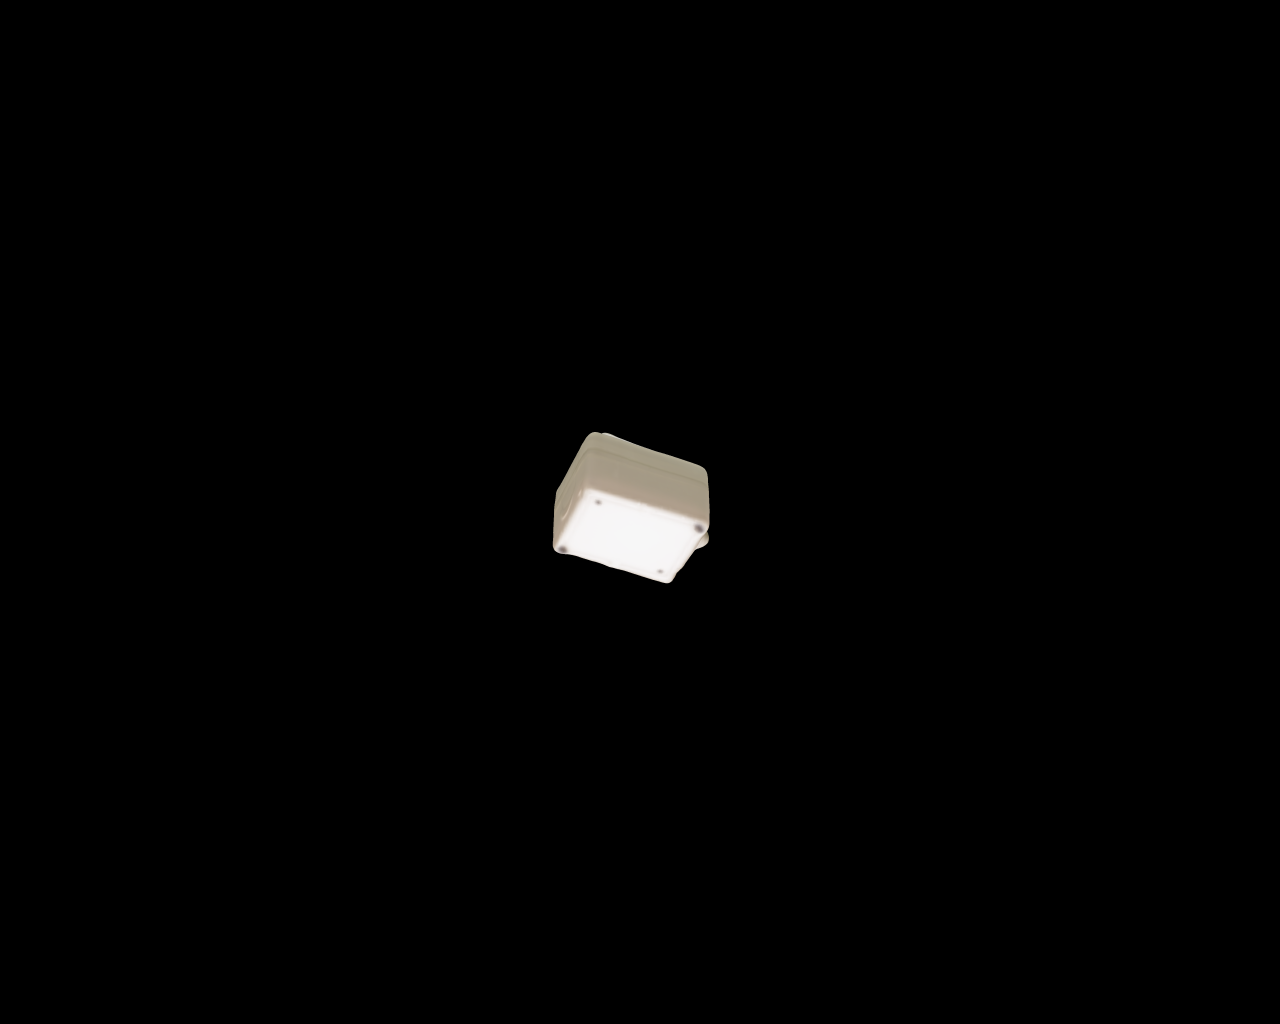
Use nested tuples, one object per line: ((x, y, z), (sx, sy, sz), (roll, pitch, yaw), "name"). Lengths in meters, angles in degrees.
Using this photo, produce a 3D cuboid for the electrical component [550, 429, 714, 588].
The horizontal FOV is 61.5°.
((0.001, -0.003, 0.650), (0.096, 0.061, 0.061), (17, -48, -16), "electrical component")
